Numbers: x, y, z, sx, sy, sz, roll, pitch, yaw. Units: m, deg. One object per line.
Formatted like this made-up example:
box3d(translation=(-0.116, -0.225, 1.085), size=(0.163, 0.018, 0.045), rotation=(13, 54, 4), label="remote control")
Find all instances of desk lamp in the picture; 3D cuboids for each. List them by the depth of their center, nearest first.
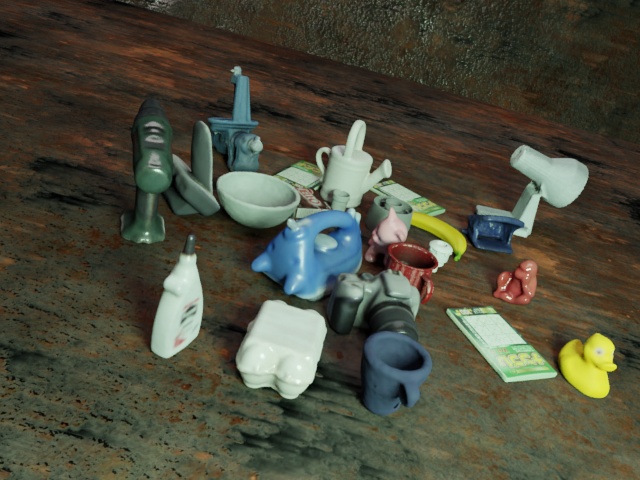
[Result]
box3d(translation=(0.520, -0.119, 1.410), size=(0.203, 0.213, 0.118), rotation=(12, 27, -6), label="desk lamp")

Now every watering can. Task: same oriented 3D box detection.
box3d(translation=(0.077, -0.179, 1.316), size=(0.173, 0.194, 0.101), rotation=(12, 27, -5), label="watering can")

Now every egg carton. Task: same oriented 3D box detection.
box3d(translation=(-0.051, 0.143, 0.781), size=(0.107, 0.069, 0.150), rotation=(16, 27, 1), label="egg carton")

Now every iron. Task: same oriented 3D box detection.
box3d(translation=(0.009, 0.004, 0.995), size=(0.118, 0.141, 0.259), rotation=(32, 32, 29), label="iron")

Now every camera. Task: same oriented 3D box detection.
box3d(translation=(0.094, 0.112, 0.880), size=(0.143, 0.101, 0.136), rotation=(9, 28, -11), label="camera")

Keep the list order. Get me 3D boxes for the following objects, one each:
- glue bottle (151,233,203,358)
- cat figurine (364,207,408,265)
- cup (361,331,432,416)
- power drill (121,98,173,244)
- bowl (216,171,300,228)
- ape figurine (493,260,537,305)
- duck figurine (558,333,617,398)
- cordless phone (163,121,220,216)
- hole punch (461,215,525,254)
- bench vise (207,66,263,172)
box3d(translation=(-0.179, 0.067, 0.744), size=(0.037, 0.173, 0.078), rotation=(22, 28, 14), label="glue bottle")
box3d(translation=(0.135, -0.013, 1.118), size=(0.067, 0.118, 0.128), rotation=(16, 27, 2), label="cat figurine")
box3d(translation=(0.093, 0.189, 0.741), size=(0.092, 0.095, 0.117), rotation=(6, 29, -17), label="cup")
box3d(translation=(-0.295, -0.112, 0.982), size=(0.076, 0.208, 0.229), rotation=(3, 30, -22), label="power drill")
box3d(translation=(-0.126, -0.070, 1.137), size=(0.167, 0.075, 0.167), rotation=(12, 27, -6), label="bowl")
box3d(translation=(0.387, 0.079, 1.103), size=(0.076, 0.092, 0.077), rotation=(1, 30, -25), label="ape figurine")
box3d(translation=(0.439, 0.190, 0.927), size=(0.077, 0.086, 0.104), rotation=(9, 28, -12), label="duck figurine")
box3d(translation=(-0.244, -0.153, 1.110), size=(0.094, 0.185, 0.147), rotation=(-6, 34, -35), label="cordless phone")
box3d(translation=(0.395, -0.031, 1.315), size=(0.109, 0.091, 0.101), rotation=(8, 28, -13), label="hole punch")
box3d(translation=(-0.178, -0.282, 1.349), size=(0.206, 0.220, 0.122), rotation=(32, 32, 29), label="bench vise")
